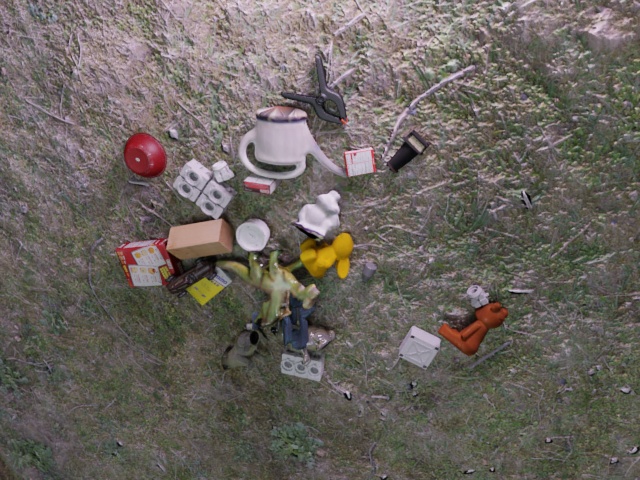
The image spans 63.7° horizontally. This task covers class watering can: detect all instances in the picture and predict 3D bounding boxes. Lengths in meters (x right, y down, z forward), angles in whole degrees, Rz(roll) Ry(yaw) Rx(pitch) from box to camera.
[{"bbox_3d":[-0.076,-0.291,1.564,0.348,0.106,0.220,3,115,0],"label":"watering can"}]

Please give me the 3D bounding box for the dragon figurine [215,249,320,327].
[{"bbox_3d":[-0.181,0.165,1.710,0.409,0.120,0.247,-7,66,23],"label":"dragon figurine"}]

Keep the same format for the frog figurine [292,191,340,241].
[{"bbox_3d":[0.005,-0.082,1.637,0.138,0.161,0.120,21,164,36],"label":"frog figurine"}]
